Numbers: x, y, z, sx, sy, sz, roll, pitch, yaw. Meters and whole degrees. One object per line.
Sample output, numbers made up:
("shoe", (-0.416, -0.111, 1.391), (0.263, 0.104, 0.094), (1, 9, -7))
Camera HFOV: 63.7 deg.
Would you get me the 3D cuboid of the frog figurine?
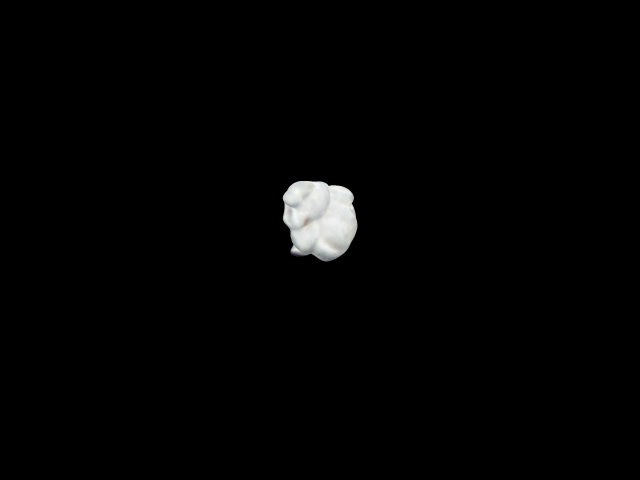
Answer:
("frog figurine", (0.003, -0.043, 0.850), (0.124, 0.139, 0.156), (40, -23, 21))
